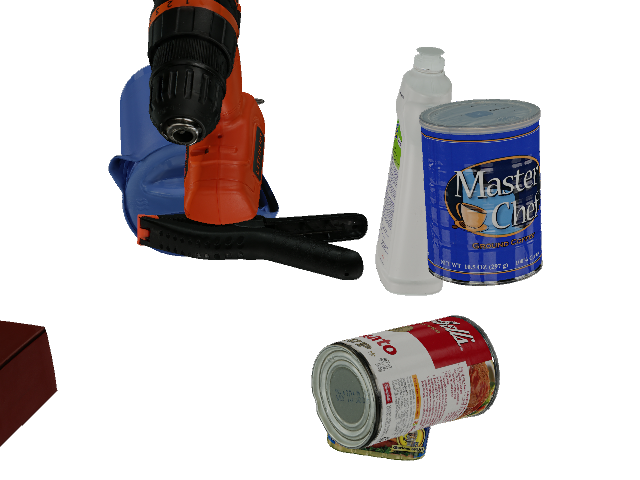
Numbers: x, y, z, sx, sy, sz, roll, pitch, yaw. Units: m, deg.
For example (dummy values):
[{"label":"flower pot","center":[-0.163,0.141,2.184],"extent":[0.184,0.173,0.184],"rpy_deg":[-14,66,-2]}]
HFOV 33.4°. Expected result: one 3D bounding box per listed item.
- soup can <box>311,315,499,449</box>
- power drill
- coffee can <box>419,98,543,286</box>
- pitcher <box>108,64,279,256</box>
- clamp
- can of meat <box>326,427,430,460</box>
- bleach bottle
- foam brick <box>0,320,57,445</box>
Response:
[{"label":"soup can","center":[0.053,0.089,0.676],"extent":[0.102,0.068,0.069],"rpy_deg":[-9,5,-36]},{"label":"power drill","center":[-0.071,-0.093,0.684],"extent":[0.057,0.184,0.188],"rpy_deg":[2,-35,2]},{"label":"coffee can","center":[0.141,-0.044,0.931],"extent":[0.103,0.140,0.103],"rpy_deg":[-5,19,1]},{"label":"pitcher","center":[-0.145,-0.096,1.153],"extent":[0.145,0.149,0.243],"rpy_deg":[-21,34,-1]},{"label":"clamp","center":[-0.056,0.000,0.927],"extent":[0.210,0.036,0.164],"rpy_deg":[2,13,-3]},{"label":"can of meat","center":[0.059,0.160,1.028],"extent":[0.102,0.084,0.057],"rpy_deg":[9,17,-1]},{"label":"bleach bottle","center":[0.103,-0.075,1.118],"extent":[0.068,0.251,0.102],"rpy_deg":[0,26,-8]},{"label":"foam brick","center":[-0.220,0.094,0.704],"extent":[0.053,0.051,0.078],"rpy_deg":[7,29,23]}]
